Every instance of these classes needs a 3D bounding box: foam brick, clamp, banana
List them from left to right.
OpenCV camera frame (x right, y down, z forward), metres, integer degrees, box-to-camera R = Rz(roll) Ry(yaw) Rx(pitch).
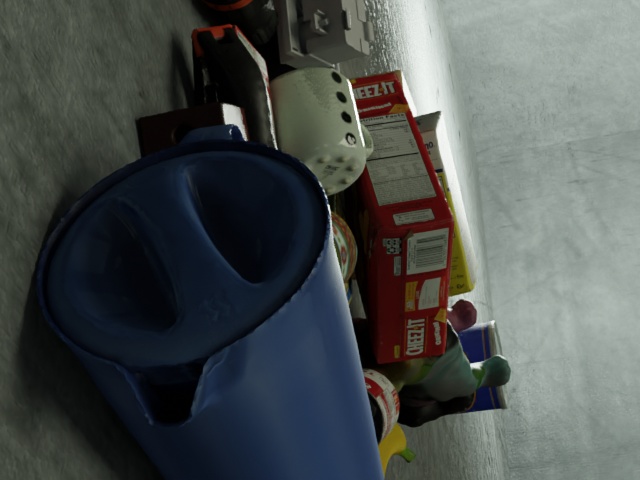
[{"bbox_3d":[-0.070,-0.040,0.638,0.051,0.053,0.078,-11,92,-77],"label":"foam brick"},{"bbox_3d":[-0.054,-0.055,0.710,0.120,0.039,0.171,-38,-115,54],"label":"clamp"},{"bbox_3d":[0.055,0.218,1.015,0.069,0.037,0.197,49,23,0],"label":"banana"}]

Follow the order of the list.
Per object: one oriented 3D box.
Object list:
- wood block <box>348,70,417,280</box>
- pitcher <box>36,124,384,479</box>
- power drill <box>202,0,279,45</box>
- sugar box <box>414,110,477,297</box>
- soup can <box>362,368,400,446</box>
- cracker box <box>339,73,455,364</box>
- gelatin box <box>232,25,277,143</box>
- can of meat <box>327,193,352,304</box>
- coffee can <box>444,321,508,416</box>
[{"bbox_3d":[0.063,-0.071,1.174,0.090,0.090,0.206,58,27,-59],"label":"wood block"},{"bbox_3d":[-0.036,0.069,0.554,0.149,0.145,0.243,-41,140,-22],"label":"pitcher"},{"bbox_3d":[-0.071,-0.257,0.781,0.184,0.057,0.187,60,24,-66],"label":"power drill"},{"bbox_3d":[0.122,-0.037,1.101,0.093,0.048,0.176,-60,135,-69],"label":"sugar box"},{"bbox_3d":[0.029,0.149,0.916,0.102,0.068,0.068,-1,82,-78],"label":"soup can"},{"bbox_3d":[0.060,-0.022,0.965,0.214,0.072,0.164,-105,-172,-47],"label":"cracker box"},{"bbox_3d":[-0.059,-0.104,0.788,0.073,0.030,0.089,34,46,-73],"label":"gelatin box"},{"bbox_3d":[-0.006,0.001,0.891,0.084,0.057,0.102,71,16,-45],"label":"can of meat"},{"bbox_3d":[0.142,0.154,1.248,0.102,0.140,0.103,-9,90,-77],"label":"coffee can"}]
